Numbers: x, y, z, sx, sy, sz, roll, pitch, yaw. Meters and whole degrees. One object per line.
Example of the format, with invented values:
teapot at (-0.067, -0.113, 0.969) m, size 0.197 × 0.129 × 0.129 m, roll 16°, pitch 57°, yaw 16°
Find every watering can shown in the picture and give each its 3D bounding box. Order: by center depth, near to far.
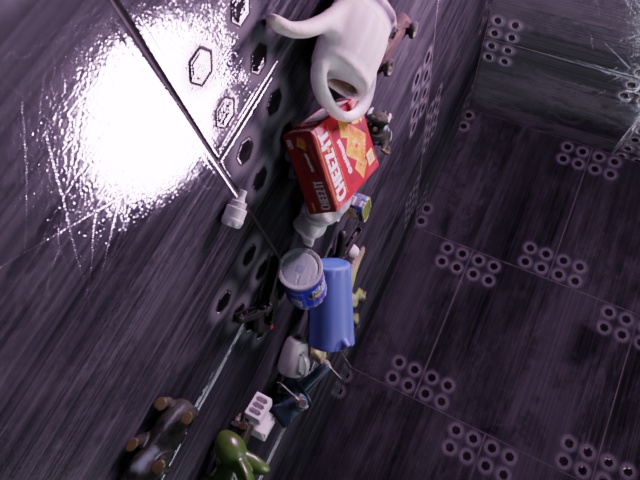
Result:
watering can at (0.036, -0.340, 0.868) m, size 0.344 × 0.104 × 0.226 m, roll 33°, pitch 76°, yaw -62°

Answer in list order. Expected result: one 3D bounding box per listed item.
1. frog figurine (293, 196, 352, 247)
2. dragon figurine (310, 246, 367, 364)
frog figurine at (0.003, -0.057, 1.126) m, size 0.139 × 0.123 × 0.158 m, roll -85°, pitch -178°, yaw -77°
dragon figurine at (0.050, 0.217, 1.718) m, size 0.243 × 0.122 × 0.409 m, roll 3°, pitch 100°, yaw -65°
